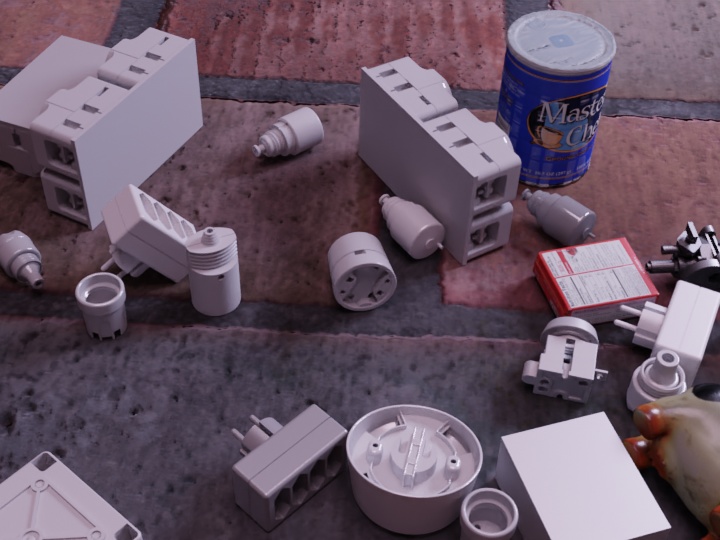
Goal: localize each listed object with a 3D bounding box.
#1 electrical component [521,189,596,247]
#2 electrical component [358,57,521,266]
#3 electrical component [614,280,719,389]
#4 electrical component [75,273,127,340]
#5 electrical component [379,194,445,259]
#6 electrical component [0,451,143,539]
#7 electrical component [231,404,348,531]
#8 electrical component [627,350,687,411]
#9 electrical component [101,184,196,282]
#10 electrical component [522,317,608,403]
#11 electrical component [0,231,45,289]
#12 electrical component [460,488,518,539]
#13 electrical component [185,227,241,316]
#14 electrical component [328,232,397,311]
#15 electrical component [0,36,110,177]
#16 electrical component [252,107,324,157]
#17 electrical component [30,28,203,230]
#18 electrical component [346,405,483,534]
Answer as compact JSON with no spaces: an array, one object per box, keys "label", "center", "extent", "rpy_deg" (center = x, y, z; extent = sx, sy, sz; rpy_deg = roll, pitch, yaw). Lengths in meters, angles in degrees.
[{"label":"electrical component","center":[0.185,-0.052,1.010],"extent":[0.040,0.040,0.078],"rpy_deg":[-33,55,-30]},{"label":"electrical component","center":[0.073,-0.108,1.017],"extent":[0.060,0.105,0.186],"rpy_deg":[-22,50,-23]},{"label":"electrical component","center":[0.253,0.050,0.904],"extent":[0.076,0.047,0.083],"rpy_deg":[20,47,16]},{"label":"electrical component","center":[-0.216,0.032,0.907],"extent":[0.040,0.046,0.040],"rpy_deg":[1,45,-1]},{"label":"electrical component","center":[0.044,-0.044,0.997],"extent":[0.040,0.040,0.078],"rpy_deg":[-24,50,-24]},{"label":"electrical component","center":[-0.219,0.197,0.732],"extent":[0.109,0.056,0.109],"rpy_deg":[32,52,27]},{"label":"electrical component","center":[-0.064,0.136,0.806],"extent":[0.076,0.047,0.083],"rpy_deg":[35,53,29]},{"label":"electrical component","center":[0.237,0.090,0.852],"extent":[0.043,0.062,0.043],"rpy_deg":[1,45,-1]},{"label":"electrical component","center":[-0.195,-0.020,0.947],"extent":[0.076,0.083,0.047],"rpy_deg":[-40,48,13]},{"label":"electrical component","center":[0.170,0.072,0.881],"extent":[0.066,0.048,0.055],"rpy_deg":[11,53,9]},{"label":"electrical component","center":[-0.298,-0.006,0.951],"extent":[0.035,0.035,0.061],"rpy_deg":[-28,54,-27]},{"label":"electrical component","center":[0.090,0.184,0.764],"extent":[0.040,0.046,0.040],"rpy_deg":[1,45,-1]},{"label":"electrical component","center":[-0.126,-0.004,0.921],"extent":[0.043,0.081,0.043],"rpy_deg":[1,45,-1]},{"label":"electrical component","center":[0.000,0.000,0.942],"extent":[0.055,0.055,0.047],"rpy_deg":[-7,42,-9]},{"label":"electrical component","center":[-0.302,-0.164,1.091],"extent":[0.089,0.061,0.150],"rpy_deg":[17,47,15]},{"label":"electrical component","center":[-0.073,-0.134,1.084],"extent":[0.078,0.040,0.040],"rpy_deg":[-29,52,-26]},{"label":"electrical component","center":[-0.233,-0.142,1.040],"extent":[0.060,0.105,0.186],"rpy_deg":[21,48,18]},{"label":"electrical component","center":[0.039,0.143,0.790],"extent":[0.099,0.064,0.099],"rpy_deg":[1,45,-1]}]
